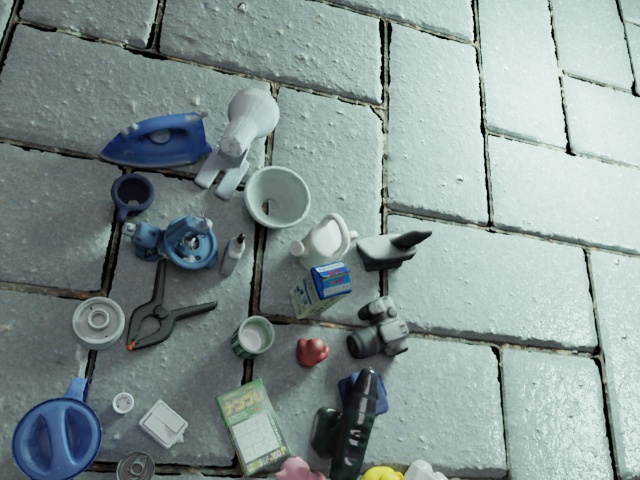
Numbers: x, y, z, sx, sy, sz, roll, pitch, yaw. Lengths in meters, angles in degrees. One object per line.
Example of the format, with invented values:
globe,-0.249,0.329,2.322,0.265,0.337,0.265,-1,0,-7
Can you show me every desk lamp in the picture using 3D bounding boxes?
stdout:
desk lamp,-0.194,-0.230,1.359,0.118,0.213,0.203,28,63,-7

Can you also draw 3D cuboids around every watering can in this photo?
watering can,0.013,0.007,1.352,0.173,0.193,0.101,-39,86,-28

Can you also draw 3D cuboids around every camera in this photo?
camera,0.132,0.217,1.365,0.137,0.100,0.143,-16,76,-24

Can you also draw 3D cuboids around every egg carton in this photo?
egg carton,0.220,0.575,1.275,0.107,0.069,0.150,38,62,-2

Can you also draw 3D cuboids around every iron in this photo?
iron,-0.382,-0.246,1.338,0.259,0.141,0.118,-14,75,-24

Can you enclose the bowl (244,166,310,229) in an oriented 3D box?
bowl,-0.112,-0.094,1.414,0.168,0.074,0.167,7,68,-17

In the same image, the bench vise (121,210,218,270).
bench vise,-0.311,0.002,1.223,0.208,0.219,0.121,-4,71,-21

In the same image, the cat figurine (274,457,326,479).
cat figurine,-0.036,0.494,1.188,0.128,0.117,0.067,28,63,-7

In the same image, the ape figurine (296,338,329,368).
ape figurine,-0.015,0.250,1.305,0.078,0.092,0.076,39,62,-1

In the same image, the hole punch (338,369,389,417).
hole punch,0.107,0.351,1.310,0.101,0.091,0.108,-10,73,-23

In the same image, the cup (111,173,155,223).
cup,-0.425,-0.079,1.284,0.092,0.094,0.118,22,64,-10

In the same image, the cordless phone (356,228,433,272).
cordless phone,0.184,0.006,1.419,0.148,0.184,0.094,-12,74,-23

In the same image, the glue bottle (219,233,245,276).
glue bottle,-0.190,0.022,1.285,0.037,0.173,0.078,18,65,-12

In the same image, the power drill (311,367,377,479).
power drill,0.052,0.393,1.207,0.076,0.208,0.230,17,65,-12

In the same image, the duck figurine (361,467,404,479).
duck figurine,0.137,0.539,1.250,0.105,0.086,0.077,-23,79,-26
